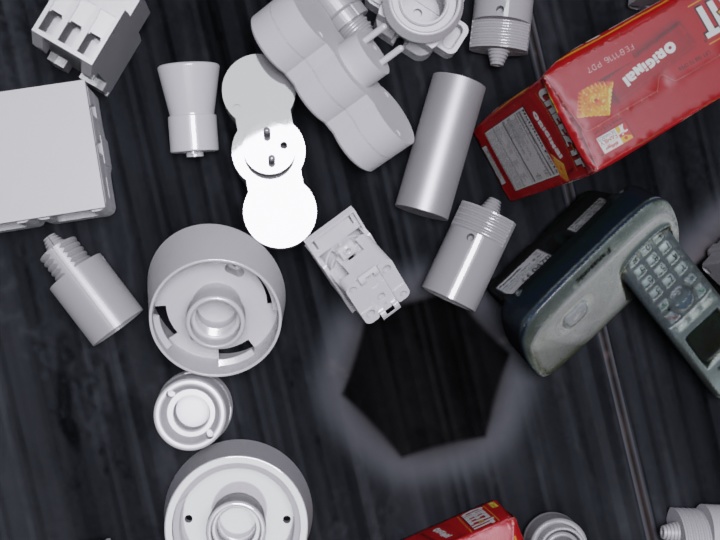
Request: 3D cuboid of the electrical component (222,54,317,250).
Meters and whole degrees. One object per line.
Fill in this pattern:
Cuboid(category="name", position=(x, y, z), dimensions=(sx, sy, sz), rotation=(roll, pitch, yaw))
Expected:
Cuboid(category="electrical component", position=(-0.064, -0.084, 0.757), dimensions=(0.052, 0.074, 0.138), rotation=(-10, 90, -5))

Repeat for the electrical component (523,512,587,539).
Cuboid(category="electrical component", position=(0.143, 0.199, 0.773), dimensions=(0.043, 0.062, 0.043), rotation=(0, 88, -4))

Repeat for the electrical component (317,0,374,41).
Cuboid(category="electrical component", position=(-0.014, -0.186, 0.780), dimensions=(0.040, 0.040, 0.078), rotation=(-39, 92, -4))

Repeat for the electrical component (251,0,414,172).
Cuboid(category="electrical component", position=(-0.005, -0.142, 0.749), dimensions=(0.074, 0.052, 0.138), rotation=(-33, 109, 23))

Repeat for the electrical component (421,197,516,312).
Cuboid(category="electrical component", position=(0.081, -0.015, 0.782), dimensions=(0.043, 0.043, 0.081), rotation=(26, 87, -4))

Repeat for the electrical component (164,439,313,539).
Cuboid(category="electrical component", position=(-0.086, 0.177, 0.756), dimensions=(0.108, 0.060, 0.108), rotation=(0, 89, -5))

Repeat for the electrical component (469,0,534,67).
Cuboid(category="electrical component", position=(0.105, -0.190, 0.788), dimensions=(0.043, 0.043, 0.081), rotation=(7, 88, -4))

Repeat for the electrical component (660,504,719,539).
Cuboid(category="electrical component", position=(0.262, 0.194, 0.792), dimensions=(0.081, 0.043, 0.043), rotation=(3, 88, -4))

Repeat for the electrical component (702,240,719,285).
Cuboid(category="electrical component", position=(0.317, 0.010, 0.784), dimensions=(0.113, 0.078, 0.057), rotation=(43, 83, -2))

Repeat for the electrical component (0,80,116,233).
Cuboid(category="electrical component", position=(-0.254, -0.072, 0.747), dimensions=(0.150, 0.062, 0.089), rotation=(-9, 89, -5))

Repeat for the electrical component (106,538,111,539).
Cuboid(category="electrical component", position=(-0.166, 0.228, 0.751), dimensions=(0.057, 0.058, 0.078), rotation=(-4, 89, -2))

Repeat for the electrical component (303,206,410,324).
Cuboid(category="electrical component", position=(0.000, 0.000, 0.759), dimensions=(0.042, 0.064, 0.081), rotation=(-38, 133, -5))

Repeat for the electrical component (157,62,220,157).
Cuboid(category="electrical component", position=(-0.121, -0.114, 0.770), dimensions=(0.044, 0.044, 0.065), rotation=(-4, 94, -5))

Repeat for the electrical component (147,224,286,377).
Cuboid(category="electrical component", position=(-0.101, 0.023, 0.752), dimensions=(0.099, 0.064, 0.099), rotation=(-2, 114, -5))

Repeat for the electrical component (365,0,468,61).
Cuboid(category="electrical component", position=(0.043, -0.188, 0.776), dimensions=(0.078, 0.057, 0.058), rotation=(32, 87, -3))

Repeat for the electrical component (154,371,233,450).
Cuboid(category="electrical component", position=(-0.119, 0.100, 0.762), dimensions=(0.055, 0.047, 0.055), rotation=(0, 89, -5))

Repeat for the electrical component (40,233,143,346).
Cuboid(category="electrical component", position=(-0.195, 0.009, 0.760), dimensions=(0.043, 0.043, 0.081), rotation=(-37, 92, -4))

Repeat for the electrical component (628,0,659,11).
Cuboid(category="electrical component", position=(0.261, -0.220, 0.784), dimensions=(0.113, 0.078, 0.057), rotation=(6, 91, -5))
